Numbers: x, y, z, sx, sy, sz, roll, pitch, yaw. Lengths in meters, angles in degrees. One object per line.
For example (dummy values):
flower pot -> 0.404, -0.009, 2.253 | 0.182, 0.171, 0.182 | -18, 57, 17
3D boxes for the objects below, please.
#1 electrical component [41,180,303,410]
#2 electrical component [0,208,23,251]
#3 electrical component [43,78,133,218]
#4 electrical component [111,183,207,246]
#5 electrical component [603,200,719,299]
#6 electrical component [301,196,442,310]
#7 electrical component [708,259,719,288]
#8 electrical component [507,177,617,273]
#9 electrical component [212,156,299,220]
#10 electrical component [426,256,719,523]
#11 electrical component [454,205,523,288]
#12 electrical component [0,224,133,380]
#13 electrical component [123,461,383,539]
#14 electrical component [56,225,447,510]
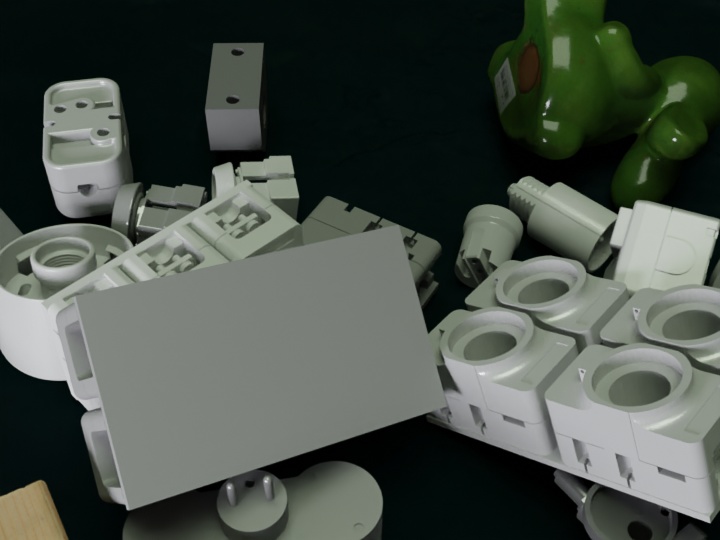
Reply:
electrical component -> -0.104, 0.027, 0.655 | 0.150, 0.089, 0.062 | -35, 56, -27
electrical component -> -0.284, -0.016, 0.728 | 0.099, 0.064, 0.099 | -9, 46, 10
electrical component -> -0.196, -0.085, 0.777 | 0.054, 0.059, 0.095 | -7, 48, -7
electrical component -> -0.139, -0.034, 0.741 | 0.055, 0.048, 0.066 | 9, 48, -2
electrical component -> 0.187, 0.002, 0.681 | 0.061, 0.096, 0.061 | 16, 79, 14
electrical component -> 0.000, 0.000, 0.706 | 0.089, 0.050, 0.055 | 24, 52, 20
electrical component -> 0.251, 0.012, 0.661 | 0.060, 0.108, 0.108 | 32, 55, 33
electrical component -> 0.137, -0.037, 0.745 | 0.081, 0.043, 0.043 | 35, 56, 27
electrical component -> -0.075, -0.052, 0.758 | 0.055, 0.048, 0.066 | -2, 47, -13
electrical component -> 0.132, 0.054, 0.603 | 0.186, 0.060, 0.105 | 14, 44, 44
electrical component -> 0.086, -0.015, 0.728 | 0.040, 0.040, 0.046 | 13, 54, 12
electrical component -> -0.189, 0.016, 0.699 | 0.099, 0.064, 0.099 | 0, 34, 0
electrical component -> -0.056, 0.131, 0.571 | 0.138, 0.073, 0.052 | -8, 48, -7
electrical component -> -0.058, 0.049, 0.583 | 0.186, 0.060, 0.105 | -13, 87, -29
